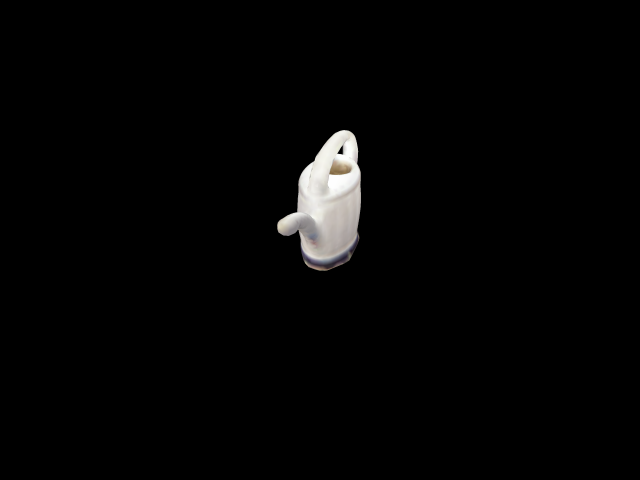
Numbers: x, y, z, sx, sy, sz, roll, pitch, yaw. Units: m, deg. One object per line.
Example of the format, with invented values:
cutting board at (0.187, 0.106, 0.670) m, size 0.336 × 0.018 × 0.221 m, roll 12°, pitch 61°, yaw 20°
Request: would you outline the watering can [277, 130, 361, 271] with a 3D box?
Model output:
watering can at (0.003, -0.043, 0.850) m, size 0.104 × 0.219 × 0.355 m, roll 11°, pitch 37°, yaw 15°
